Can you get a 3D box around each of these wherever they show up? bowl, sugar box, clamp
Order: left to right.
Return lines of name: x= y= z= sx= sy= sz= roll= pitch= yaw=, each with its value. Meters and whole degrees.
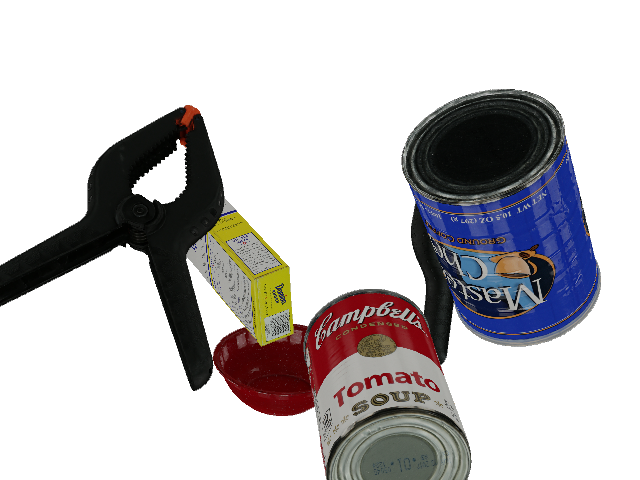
clamp: x=-0.114 y=-0.003 z=0.721 sx=0.164 sy=0.209 sz=0.036 roll=24 pitch=-33 yaw=6
sugar box: x=-0.089 y=0.022 z=1.121 sx=0.048 sy=0.093 sz=0.176 roll=-19 pitch=41 yaw=-22
bowl: x=-0.046 y=0.160 z=1.265 sx=0.162 sy=0.055 sz=0.162 roll=3 pitch=25 yaw=-1
clamp: x=0.114 y=0.030 z=0.985 sx=0.039 sy=0.171 sz=0.120 roll=-11 pitch=13 yaw=34

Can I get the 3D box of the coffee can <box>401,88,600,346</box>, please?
coffee can: x=0.121 y=-0.013 z=0.700 sx=0.103 sy=0.102 sz=0.140 roll=0 pitch=-42 yaw=27

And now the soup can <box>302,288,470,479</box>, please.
soup can: x=0.030 y=0.079 z=0.519 sx=0.068 sy=0.068 sz=0.102 roll=0 pitch=29 yaw=-7
